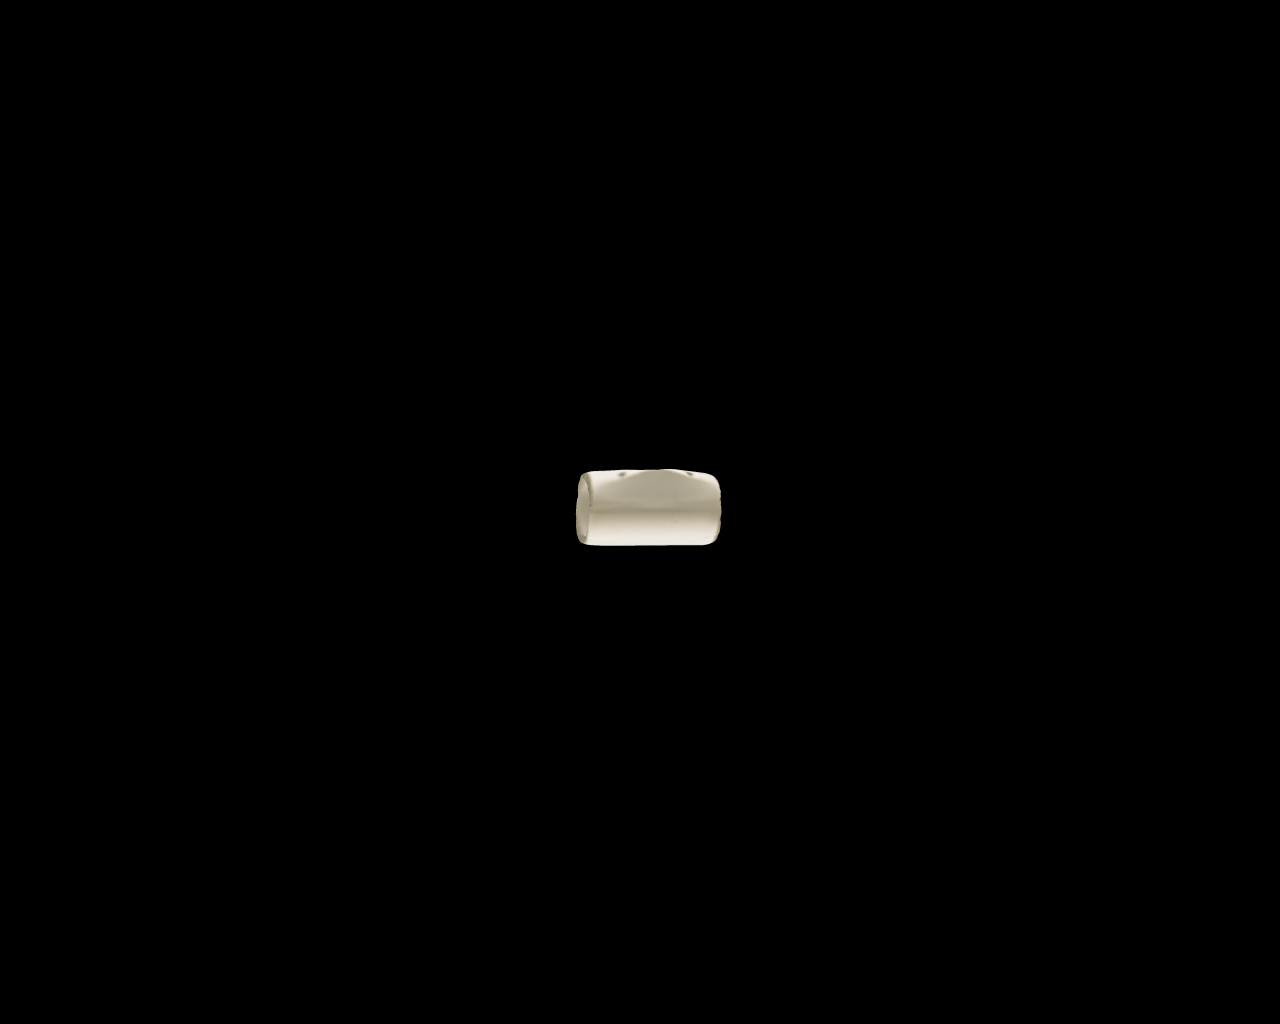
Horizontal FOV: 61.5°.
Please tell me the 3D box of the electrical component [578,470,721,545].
[{"bbox_3d":[0.001,-0.003,0.650,0.077,0.043,0.079,0,0,-13],"label":"electrical component"}]
